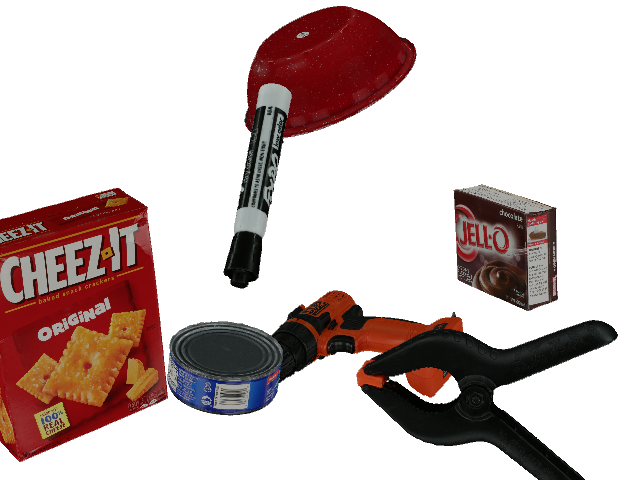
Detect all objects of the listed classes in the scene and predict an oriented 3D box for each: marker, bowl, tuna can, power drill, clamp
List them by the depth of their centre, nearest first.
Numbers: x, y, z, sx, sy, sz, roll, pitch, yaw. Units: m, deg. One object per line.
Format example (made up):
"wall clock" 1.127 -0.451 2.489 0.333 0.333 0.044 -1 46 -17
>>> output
"marker" -0.034 -0.031 0.585 0.020 0.121 0.020 7 -24 3
"clamp" 0.111 0.113 0.713 0.172 0.120 0.039 -1 -1 16
"tuna can" -0.072 0.096 0.806 0.086 0.034 0.086 7 23 -3
"bowl" -0.003 -0.154 0.915 0.162 0.055 0.162 -21 29 12
"power drill" 0.042 0.111 1.117 0.188 0.057 0.184 10 25 26

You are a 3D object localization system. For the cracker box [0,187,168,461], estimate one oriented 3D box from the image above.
"cracker box" -0.234 0.077 0.998 0.163 0.214 0.072 -19 29 -33

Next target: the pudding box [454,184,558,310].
"pudding box" 0.166 0.004 0.964 0.039 0.090 0.114 -14 19 -26
